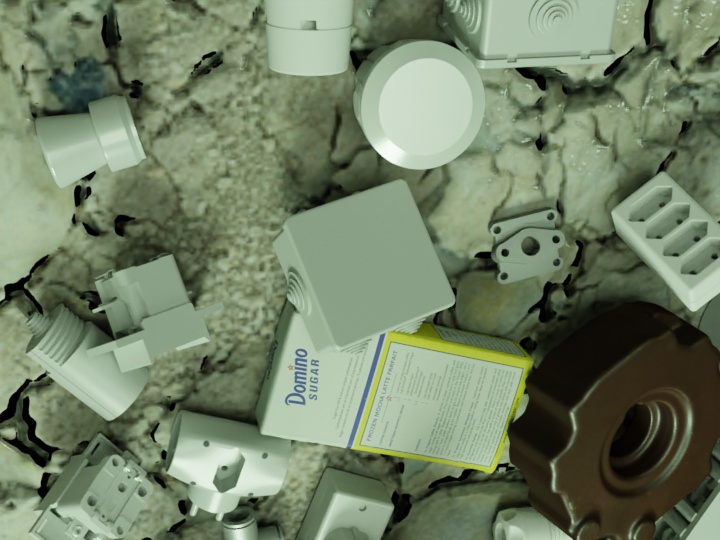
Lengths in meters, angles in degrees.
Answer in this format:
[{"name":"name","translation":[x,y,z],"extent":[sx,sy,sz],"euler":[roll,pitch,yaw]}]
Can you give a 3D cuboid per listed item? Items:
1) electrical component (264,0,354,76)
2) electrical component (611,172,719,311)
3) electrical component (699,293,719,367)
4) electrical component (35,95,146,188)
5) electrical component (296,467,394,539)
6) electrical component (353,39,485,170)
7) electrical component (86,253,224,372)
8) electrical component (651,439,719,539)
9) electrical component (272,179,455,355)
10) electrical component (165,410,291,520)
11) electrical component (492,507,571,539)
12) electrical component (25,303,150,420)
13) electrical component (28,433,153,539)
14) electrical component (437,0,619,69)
[{"name":"electrical component","translation":[-0.031,-0.147,0.657],"extent":[0.055,0.055,0.047],"euler":[-3,112,-12]},{"name":"electrical component","translation":[0.225,-0.013,0.757],"extent":[0.047,0.083,0.075],"euler":[-38,150,1]},{"name":"electrical component","translation":[0.316,0.051,0.813],"extent":[0.099,0.064,0.099],"euler":[-8,109,-25]},{"name":"electrical component","translation":[-0.163,-0.079,0.653],"extent":[0.055,0.045,0.045],"euler":[-19,111,-7]},{"name":"electrical component","translation":[-0.011,0.198,0.764],"extent":[0.047,0.075,0.083],"euler":[18,103,-18]},{"name":"electrical component","translation":[0.035,-0.108,0.687],"extent":[0.080,0.051,0.080],"euler":[-4,109,-12]},{"name":"electrical component","translation":[-0.133,0.026,0.682],"extent":[0.081,0.042,0.063],"euler":[-21,93,-41]},{"name":"electrical component","translation":[0.289,0.181,0.838],"extent":[0.089,0.061,0.150],"euler":[29,99,-20]},{"name":"electrical component","translation":[0.000,0.000,0.691],"extent":[0.100,0.048,0.099],"euler":[-20,84,-22]},{"name":"electrical component","translation":[-0.096,0.140,0.742],"extent":[0.077,0.043,0.079],"euler":[14,113,-15]},{"name":"electrical component","translation":[0.136,0.202,0.818],"extent":[0.062,0.043,0.043],"euler":[0,108,-16]},{"name":"electrical component","translation":[-0.181,0.056,0.694],"extent":[0.043,0.043,0.081],"euler":[-45,112,4]},{"name":"electrical component","translation":[-0.174,0.150,0.709],"extent":[0.042,0.064,0.081],"euler":[45,52,-22]},{"name":"electrical component","translation":[0.103,-0.163,0.660],"extent":[0.100,0.099,0.048],"euler":[-5,122,-12]}]
